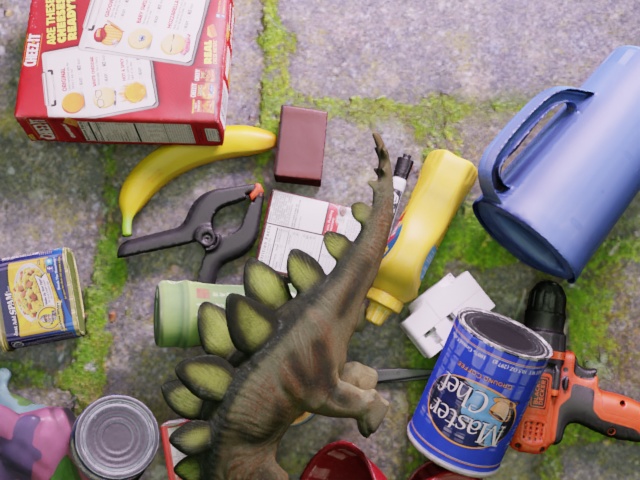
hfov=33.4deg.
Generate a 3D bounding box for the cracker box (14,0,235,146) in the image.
[{"bbox_3d":[-0.203,-0.186,1.140,0.213,0.072,0.164,2,70,2],"label":"cracker box"}]

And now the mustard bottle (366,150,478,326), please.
[{"bbox_3d":[0.099,0.002,1.122,0.058,0.096,0.191,27,85,2],"label":"mustard bottle"}]

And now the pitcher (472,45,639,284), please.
[{"bbox_3d":[0.276,-0.089,1.112,0.145,0.149,0.242,37,82,15],"label":"pitcher"}]

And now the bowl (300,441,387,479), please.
[{"bbox_3d":[0.033,0.289,1.083,0.055,0.162,0.162,16,83,-30],"label":"bowl"}]

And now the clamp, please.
[{"bbox_3d":[-0.119,0.011,1.152,0.171,0.039,0.120,-35,96,-1],"label":"clamp"}]

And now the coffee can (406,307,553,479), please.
[{"bbox_3d":[0.160,0.154,1.081,0.103,0.102,0.140,22,107,2],"label":"coffee can"}]

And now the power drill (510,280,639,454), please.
[{"bbox_3d":[0.298,0.144,1.128,0.187,0.057,0.184,9,88,4],"label":"power drill"}]

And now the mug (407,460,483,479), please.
[{"bbox_3d":[0.122,0.276,1.101,0.117,0.081,0.093,-8,84,-1],"label":"mug"}]

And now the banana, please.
[{"bbox_3d":[-0.144,-0.080,1.161,0.197,0.037,0.069,-33,85,-5],"label":"banana"}]

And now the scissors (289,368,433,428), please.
[{"bbox_3d":[0.027,0.166,1.146,0.202,0.016,0.096,12,86,1],"label":"scissors"}]

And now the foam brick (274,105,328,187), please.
[{"bbox_3d":[-0.020,-0.101,1.155,0.051,0.053,0.078,5,85,1],"label":"foam brick"}]

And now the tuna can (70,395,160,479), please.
[{"bbox_3d":[-0.203,0.197,1.057,0.086,0.034,0.086,6,69,-17],"label":"tuna can"}]

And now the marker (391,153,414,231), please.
[{"bbox_3d":[0.077,-0.037,1.165,0.020,0.020,0.121,18,84,2],"label":"marker"}]

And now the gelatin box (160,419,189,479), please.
[{"bbox_3d":[-0.142,0.223,1.103,0.030,0.089,0.073,-9,84,-5],"label":"gelatin box"}]

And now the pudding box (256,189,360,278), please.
[{"bbox_3d":[-0.008,0.001,1.152,0.113,0.039,0.090,13,85,3],"label":"pudding box"}]

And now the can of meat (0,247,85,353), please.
[{"bbox_3d":[-0.300,0.062,1.137,0.084,0.057,0.102,-10,85,-3],"label":"can of meat"}]
